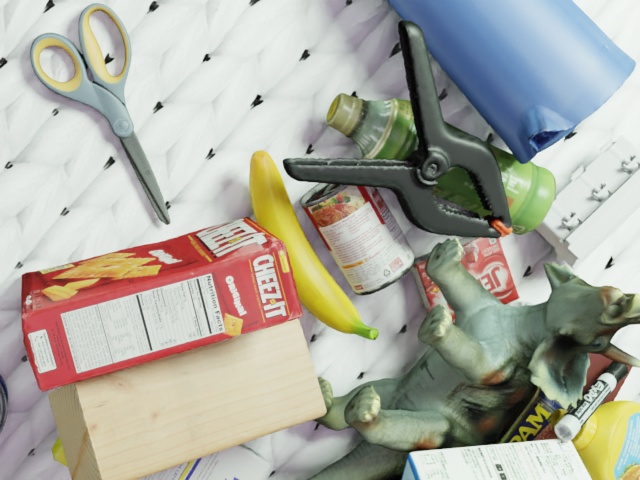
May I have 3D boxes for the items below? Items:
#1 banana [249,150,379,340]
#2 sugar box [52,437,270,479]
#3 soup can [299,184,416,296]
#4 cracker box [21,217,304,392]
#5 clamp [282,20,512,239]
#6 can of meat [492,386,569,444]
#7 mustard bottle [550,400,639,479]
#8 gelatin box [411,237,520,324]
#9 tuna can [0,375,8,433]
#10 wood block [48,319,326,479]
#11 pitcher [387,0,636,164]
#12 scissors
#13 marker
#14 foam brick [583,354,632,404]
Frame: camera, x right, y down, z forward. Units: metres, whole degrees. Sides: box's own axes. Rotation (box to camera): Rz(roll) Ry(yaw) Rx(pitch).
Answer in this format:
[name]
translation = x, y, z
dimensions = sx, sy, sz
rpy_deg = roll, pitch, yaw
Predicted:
[banana]
translation = -0.015, 0.011, 0.971
dimensions = 0.037, 0.070, 0.198
rpy_deg = -36, 94, -43
[sugar box]
translation = -0.143, 0.198, 0.972
dimensions = 0.176, 0.048, 0.093
rpy_deg = 35, 83, -18
[soup can]
translation = 0.036, -0.009, 0.978
dimensions = 0.068, 0.068, 0.102
rpy_deg = -33, 104, -8
[cracker box]
translation = -0.139, 0.045, 0.892
dimensions = 0.213, 0.164, 0.072
rpy_deg = -16, 103, -11
[clamp]
translation = 0.094, -0.076, 0.924
dimensions = 0.209, 0.036, 0.165
rpy_deg = 31, 101, -20
[can of meat]
translation = 0.205, 0.197, 1.054
dimensions = 0.084, 0.057, 0.102
rpy_deg = 39, 87, -18
[mustard bottle]
translation = 0.302, 0.208, 1.020
dimensions = 0.191, 0.058, 0.096
rpy_deg = 28, 73, -15
[gelatin box]
translation = 0.140, 0.039, 1.028
dimensions = 0.089, 0.030, 0.073
rpy_deg = -22, 100, -9
[tuna can]
translation = -0.315, 0.143, 0.928
dimensions = 0.086, 0.034, 0.086
rpy_deg = -2, 97, -14
[wood block]
translation = -0.111, 0.140, 0.911
dimensions = 0.205, 0.091, 0.090
rpy_deg = -14, 84, -29
[pitcher]
translation = 0.155, -0.200, 0.950
dimensions = 0.145, 0.149, 0.243
rpy_deg = -43, 94, -2
[scissors]
translation = -0.194, -0.104, 0.936
dimensions = 0.096, 0.016, 0.202
rpy_deg = -10, 99, -11
[marker]
translation = 0.255, 0.147, 0.993
dimensions = 0.120, 0.020, 0.020
rpy_deg = -35, 106, -41
[foam brick]
translation = 0.257, 0.124, 1.059
dimensions = 0.078, 0.053, 0.051
rpy_deg = 29, 89, -17
